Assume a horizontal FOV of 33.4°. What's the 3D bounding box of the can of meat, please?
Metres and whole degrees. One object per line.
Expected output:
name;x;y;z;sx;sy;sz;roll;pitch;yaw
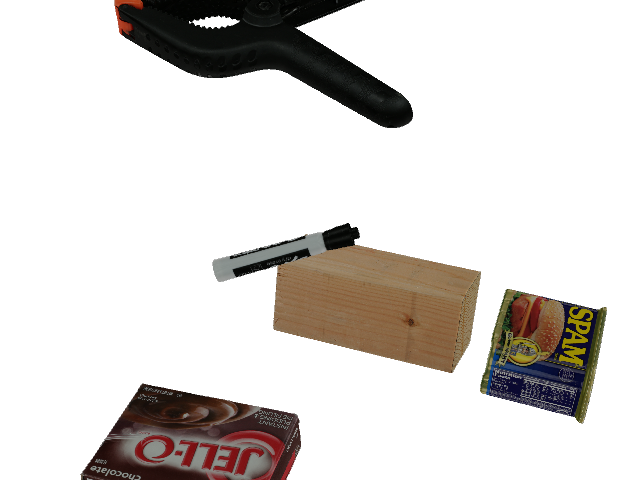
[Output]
can of meat;0.181;0.090;0.867;0.084;0.057;0.102;13;40;14

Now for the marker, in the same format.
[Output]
marker;-0.027;0.009;0.860;0.121;0.020;0.020;-15;-2;7

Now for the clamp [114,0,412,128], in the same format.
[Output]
clamp;-0.032;-0.136;0.708;0.210;0.164;0.036;-1;-40;-1

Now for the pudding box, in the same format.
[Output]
pudding box;-0.079;0.139;0.667;0.113;0.039;0.090;7;32;15

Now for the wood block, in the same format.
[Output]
wood block;0.061;0.067;1.176;0.206;0.091;0.090;13;23;17
